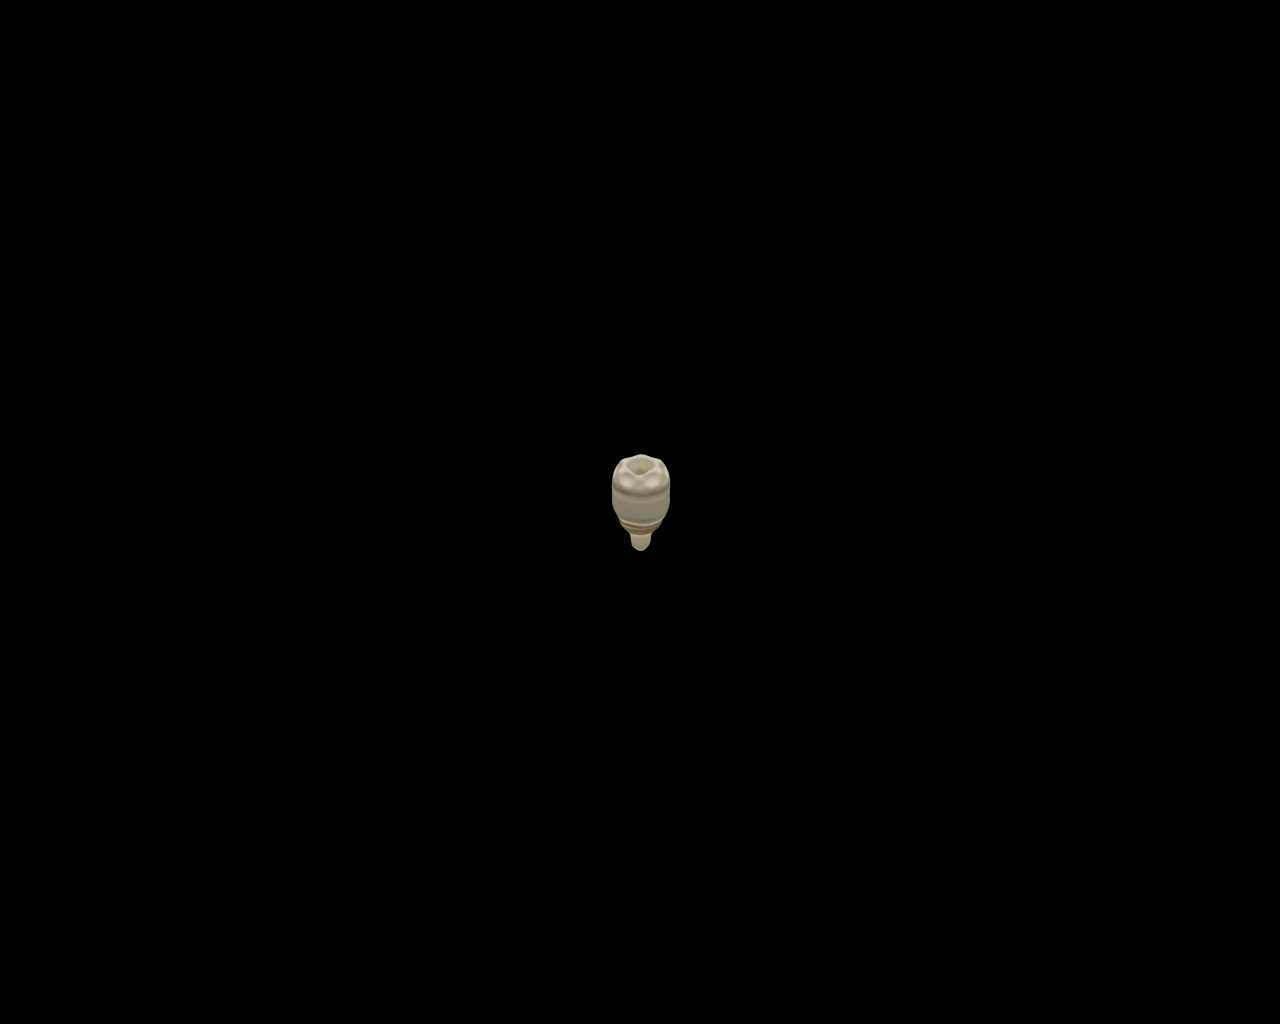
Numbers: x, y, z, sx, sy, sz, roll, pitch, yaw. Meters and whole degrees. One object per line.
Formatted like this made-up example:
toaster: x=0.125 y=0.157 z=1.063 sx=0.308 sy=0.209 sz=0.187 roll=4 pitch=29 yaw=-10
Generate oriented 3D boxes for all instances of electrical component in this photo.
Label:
electrical component: x=0.001 y=-0.003 z=0.650 sx=0.035 sy=0.061 sz=0.035 roll=0 pitch=31 yaw=0
